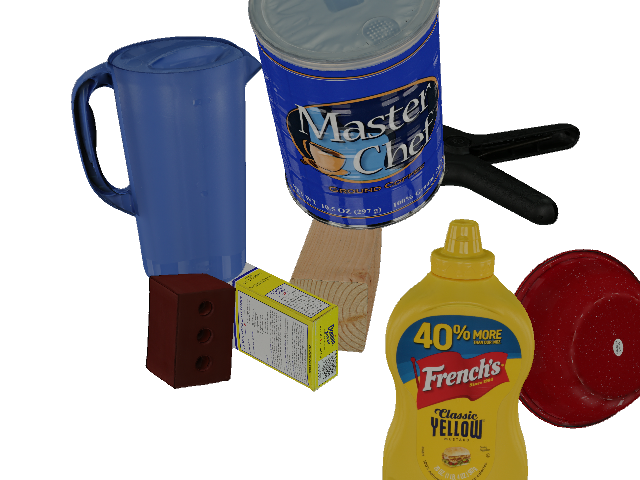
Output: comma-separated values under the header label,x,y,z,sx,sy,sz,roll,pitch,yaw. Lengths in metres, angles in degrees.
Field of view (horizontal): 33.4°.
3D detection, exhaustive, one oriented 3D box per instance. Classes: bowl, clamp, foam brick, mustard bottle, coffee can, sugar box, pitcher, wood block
label,x,y,z,sx,sy,sz,roll,pitch,yaw
bowl,0.242,0.089,0.931,0.161,0.162,0.055,0,3,-21
clamp,0.133,-0.079,0.979,0.210,0.036,0.164,13,34,22
foam brick,-0.102,0.069,0.839,0.052,0.078,0.051,-4,14,-34
mustard bottle,0.090,0.081,0.698,0.096,0.192,0.058,2,13,7
coffee can,0.020,-0.089,0.621,0.103,0.102,0.140,0,-37,9
sugar box,-0.060,0.082,1.139,0.176,0.093,0.048,26,39,36
pitcher,-0.146,-0.075,1.073,0.149,0.243,0.144,12,28,26
wood block,0.022,0.047,1.307,0.091,0.090,0.206,4,23,6
